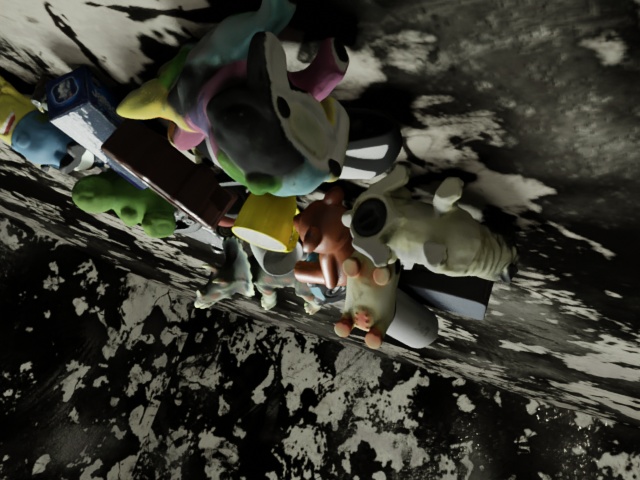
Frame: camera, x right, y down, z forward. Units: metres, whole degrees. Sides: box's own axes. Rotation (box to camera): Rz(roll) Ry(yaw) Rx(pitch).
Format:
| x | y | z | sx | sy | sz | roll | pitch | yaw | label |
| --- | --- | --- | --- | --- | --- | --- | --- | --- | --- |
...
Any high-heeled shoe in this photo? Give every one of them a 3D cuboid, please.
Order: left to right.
| x | y | z | sx | sy | sz | roll | pitch | yaw | label |
| --- | --- | --- | --- | --- | --- | --- | --- | --- | --- |
| -0.043 | -0.117 | 0.549 | 0.249 | 0.086 | 0.145 | 17 | 163 | -10 | high-heeled shoe |

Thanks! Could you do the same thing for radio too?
| x | y | z | sx | sy | sz | roll | pitch | yaw | label |
| --- | --- | --- | --- | --- | --- | --- | --- | --- | --- |
| 0.181 | 0.066 | 0.928 | 0.230 | 0.073 | 0.131 | 14 | 165 | 24 | radio |

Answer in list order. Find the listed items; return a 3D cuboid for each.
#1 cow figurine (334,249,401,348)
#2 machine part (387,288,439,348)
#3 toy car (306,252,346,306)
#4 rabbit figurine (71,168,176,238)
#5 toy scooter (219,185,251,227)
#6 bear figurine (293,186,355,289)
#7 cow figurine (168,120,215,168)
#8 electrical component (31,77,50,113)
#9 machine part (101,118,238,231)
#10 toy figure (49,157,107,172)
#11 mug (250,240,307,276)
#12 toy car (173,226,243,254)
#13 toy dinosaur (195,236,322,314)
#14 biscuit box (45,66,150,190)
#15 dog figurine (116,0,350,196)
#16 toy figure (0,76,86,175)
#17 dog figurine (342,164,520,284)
| x | y | z | sx | sy | sz | roll | pitch | yaw | label |
| --- | --- | --- | --- | --- | --- | --- | --- | --- | --- |
| 0.081 | 0.035 | 0.749 | 0.086 | 0.194 | 0.127 | 11 | -160 | 19 | cow figurine |
| 0.131 | 0.125 | 0.903 | 0.079 | 0.079 | 0.243 | 5 | 159 | 42 | machine part |
| 0.017 | 0.050 | 1.004 | 0.109 | 0.103 | 0.161 | -25 | 149 | 7 | toy car |
| -0.350 | -0.086 | 0.952 | 0.170 | 0.121 | 0.159 | 6 | -165 | -33 | rabbit figurine |
| -0.136 | -0.047 | 0.922 | 0.184 | 0.075 | 0.135 | 23 | 167 | -30 | toy scooter |
| 0.002 | -0.002 | 0.821 | 0.132 | 0.120 | 0.195 | 14 | 163 | 32 | bear figurine |
| -0.102 | -0.110 | 0.672 | 0.167 | 0.068 | 0.098 | 19 | 171 | 4 | cow figurine |
| -0.343 | -0.183 | 0.746 | 0.078 | 0.045 | 0.102 | 9 | 162 | 39 | electrical component |
| -0.187 | -0.081 | 0.672 | 0.179 | 0.056 | 0.179 | 34 | 172 | 6 | machine part |
| -0.420 | -0.152 | 0.935 | 0.155 | 0.058 | 0.064 | 4 | 166 | 31 | toy figure |
| -0.080 | 0.006 | 1.014 | 0.109 | 0.080 | 0.107 | 2 | -151 | -34 | mug |
| -0.261 | -0.030 | 1.150 | 0.202 | 0.056 | 0.073 | 23 | 143 | -8 | toy car |
| -0.055 | 0.068 | 1.120 | 0.405 | 0.131 | 0.192 | -4 | 155 | 2 | toy dinosaur |
| -0.279 | -0.145 | 0.733 | 0.063 | 0.059 | 0.202 | -22 | 155 | 7 | biscuit box |
| -0.086 | -0.108 | 0.463 | 0.219 | 0.191 | 0.108 | -14 | 153 | 37 | dog figurine |
| -0.435 | -0.166 | 0.798 | 0.180 | 0.082 | 0.089 | 32 | 168 | -3 | toy figure |
| 0.141 | -0.001 | 0.669 | 0.173 | 0.121 | 0.190 | 22 | 178 | 40 | dog figurine |
